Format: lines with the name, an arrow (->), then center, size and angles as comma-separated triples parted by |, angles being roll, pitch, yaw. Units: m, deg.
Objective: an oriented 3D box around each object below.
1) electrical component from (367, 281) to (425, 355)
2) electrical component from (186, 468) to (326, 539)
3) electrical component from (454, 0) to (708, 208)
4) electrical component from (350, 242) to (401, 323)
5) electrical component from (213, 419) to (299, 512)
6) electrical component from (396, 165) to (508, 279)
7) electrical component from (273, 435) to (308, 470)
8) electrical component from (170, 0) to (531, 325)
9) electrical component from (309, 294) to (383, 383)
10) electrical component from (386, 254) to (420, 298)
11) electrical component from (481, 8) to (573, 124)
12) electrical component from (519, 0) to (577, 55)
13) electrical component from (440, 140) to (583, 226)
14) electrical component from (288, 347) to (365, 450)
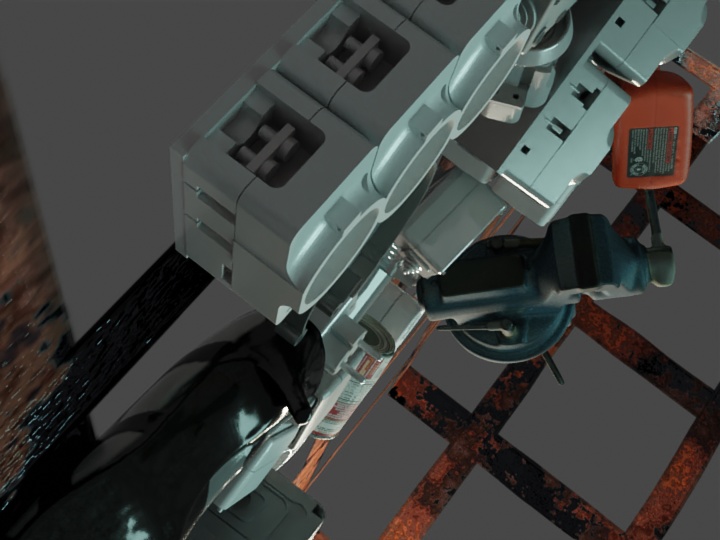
electrical component -> 0.009, 0.056, 1.012 | 0.095, 0.059, 0.054 | -54, 172, 6
electrical component -> -0.091, 0.167, 0.719 | 0.078, 0.113, 0.057 | -43, 164, -53
electrical component -> 0.146, -0.144, 0.724 | 0.186, 0.060, 0.105 | -54, -150, 9
electrical component -> 0.000, 0.000, 0.763 | 0.081, 0.043, 0.043 | -53, 172, 2
electrical component -> -0.080, 0.102, 0.678 | 0.061, 0.062, 0.096 | -53, 172, 4
electrical component -> 0.062, -0.038, 0.884 | 0.096, 0.061, 0.062 | -46, -175, -10
electrical component -> -0.087, 0.130, 0.849 | 0.099, 0.064, 0.099 | -38, 162, -15
electrical component -> -0.001, -0.059, 0.425 | 0.150, 0.062, 0.089 | -50, 172, -22
electrical component -> -0.021, 0.043, 0.704 | 0.065, 0.077, 0.047 | -51, 172, -14
electrical component -> 0.054, -0.004, 1.018 | 0.048, 0.055, 0.066 | -55, 172, 19
electrical component -> 0.096, -0.137, 0.651 | 0.057, 0.058, 0.078 | 98, 8, -67
electrical component -> 0.103, -0.174, 0.572 | 0.099, 0.048, 0.099 | -47, 171, -36
electrical component -> 0.145, -0.112, 0.888 | 0.060, 0.105, 0.186 | -58, 171, 33
electrical component -> -0.050, 0.083, 0.771 | 0.061, 0.062, 0.096 | -46, 170, -41
